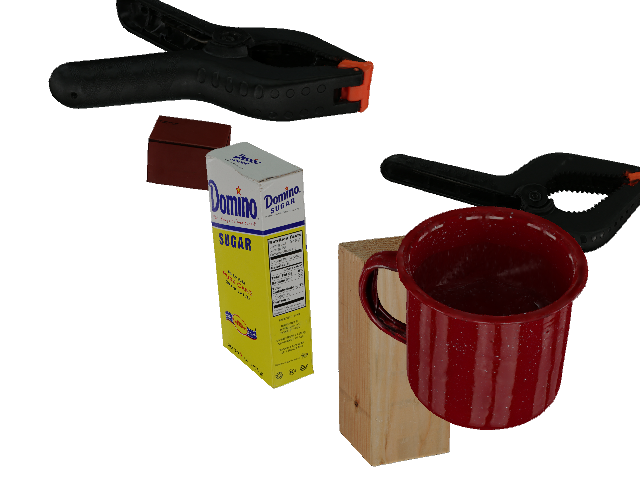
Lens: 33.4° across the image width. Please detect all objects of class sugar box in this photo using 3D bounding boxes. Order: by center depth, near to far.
[{"bbox_3d":[-0.049,0.018,0.848,0.048,0.176,0.093,-19,27,-27],"label":"sugar box"}]

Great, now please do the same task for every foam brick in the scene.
[{"bbox_3d":[-0.132,-0.088,1.080,0.078,0.051,0.053,8,34,1],"label":"foam brick"}]

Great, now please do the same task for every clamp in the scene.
[{"bbox_3d":[-0.060,-0.094,0.591,0.171,0.039,0.120,13,42,15],"label":"clamp"},{"bbox_3d":[0.165,-0.015,0.842,0.210,0.164,0.036,-7,-36,-7],"label":"clamp"}]

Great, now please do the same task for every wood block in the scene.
[{"bbox_3d":[0.074,0.107,1.071,0.090,0.206,0.091,-6,17,-20],"label":"wood block"}]

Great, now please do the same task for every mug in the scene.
[{"bbox_3d":[0.074,0.039,0.549,0.117,0.081,0.093,13,39,20],"label":"mug"}]
